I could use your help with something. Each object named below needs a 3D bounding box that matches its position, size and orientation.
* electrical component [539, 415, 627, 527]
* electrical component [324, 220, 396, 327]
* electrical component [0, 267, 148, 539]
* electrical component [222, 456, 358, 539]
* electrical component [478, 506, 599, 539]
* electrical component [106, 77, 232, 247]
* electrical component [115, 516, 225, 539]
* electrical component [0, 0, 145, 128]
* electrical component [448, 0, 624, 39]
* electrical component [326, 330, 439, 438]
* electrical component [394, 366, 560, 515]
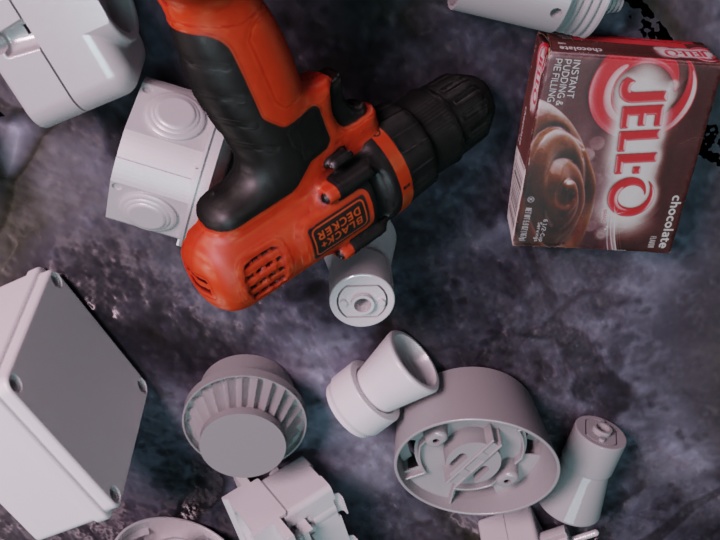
[{"bbox_3d":[0.146,0.128,0.698,0.044,0.044,0.065,12,118,-10],"label":"electrical component"},{"bbox_3d":[0.000,0.000,0.588,0.044,0.065,0.044,-1,125,-2],"label":"electrical component"},{"bbox_3d":[-0.178,0.074,0.604,0.056,0.108,0.108,-22,122,15],"label":"electrical component"},{"bbox_3d":[-0.037,0.187,0.710,0.063,0.079,0.121,-29,126,-19],"label":"electrical component"},{"bbox_3d":[0.127,0.196,0.726,0.077,0.065,0.047,-21,123,11],"label":"electrical component"},{"bbox_3d":[-0.093,-0.054,0.540,0.051,0.080,0.080,17,122,-8],"label":"electrical component"},{"bbox_3d":[-0.127,0.212,0.710,0.099,0.099,0.064,16,116,-13],"label":"electrical component"},{"bbox_3d":[-0.144,-0.123,0.505,0.059,0.053,0.095,-20,123,11],"label":"electrical component"},{"bbox_3d":[0.087,-0.137,0.513,0.081,0.043,0.043,11,123,-10],"label":"electrical component"},{"bbox_3d":[0.013,0.069,0.648,0.055,0.045,0.045,-39,117,22],"label":"electrical component"},{"bbox_3d":[0.070,0.110,0.667,0.099,0.064,0.099,-1,124,-2],"label":"electrical component"}]
